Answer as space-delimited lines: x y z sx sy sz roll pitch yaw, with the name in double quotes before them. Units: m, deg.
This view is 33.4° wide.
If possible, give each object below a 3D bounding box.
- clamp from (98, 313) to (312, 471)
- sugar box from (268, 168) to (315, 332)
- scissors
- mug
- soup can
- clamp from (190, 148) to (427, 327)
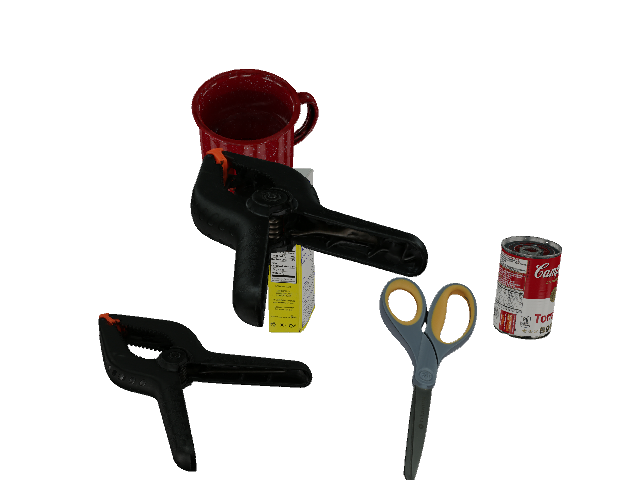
"clamp" -0.123 0.118 0.991 0.164 0.036 0.210 -25 42 -38
"sugar box" -0.035 0.011 1.247 0.048 0.176 0.093 0 17 10
"scissors" 0.073 0.104 0.906 0.096 0.201 0.016 26 -38 9
"mug" -0.054 -0.095 0.942 0.117 0.093 0.081 -26 -34 -21
"soup can" 0.235 0.054 1.216 0.068 0.102 0.068 3 19 -1
"clamp" -0.034 -0.006 0.634 0.120 0.039 0.172 -17 33 -37
